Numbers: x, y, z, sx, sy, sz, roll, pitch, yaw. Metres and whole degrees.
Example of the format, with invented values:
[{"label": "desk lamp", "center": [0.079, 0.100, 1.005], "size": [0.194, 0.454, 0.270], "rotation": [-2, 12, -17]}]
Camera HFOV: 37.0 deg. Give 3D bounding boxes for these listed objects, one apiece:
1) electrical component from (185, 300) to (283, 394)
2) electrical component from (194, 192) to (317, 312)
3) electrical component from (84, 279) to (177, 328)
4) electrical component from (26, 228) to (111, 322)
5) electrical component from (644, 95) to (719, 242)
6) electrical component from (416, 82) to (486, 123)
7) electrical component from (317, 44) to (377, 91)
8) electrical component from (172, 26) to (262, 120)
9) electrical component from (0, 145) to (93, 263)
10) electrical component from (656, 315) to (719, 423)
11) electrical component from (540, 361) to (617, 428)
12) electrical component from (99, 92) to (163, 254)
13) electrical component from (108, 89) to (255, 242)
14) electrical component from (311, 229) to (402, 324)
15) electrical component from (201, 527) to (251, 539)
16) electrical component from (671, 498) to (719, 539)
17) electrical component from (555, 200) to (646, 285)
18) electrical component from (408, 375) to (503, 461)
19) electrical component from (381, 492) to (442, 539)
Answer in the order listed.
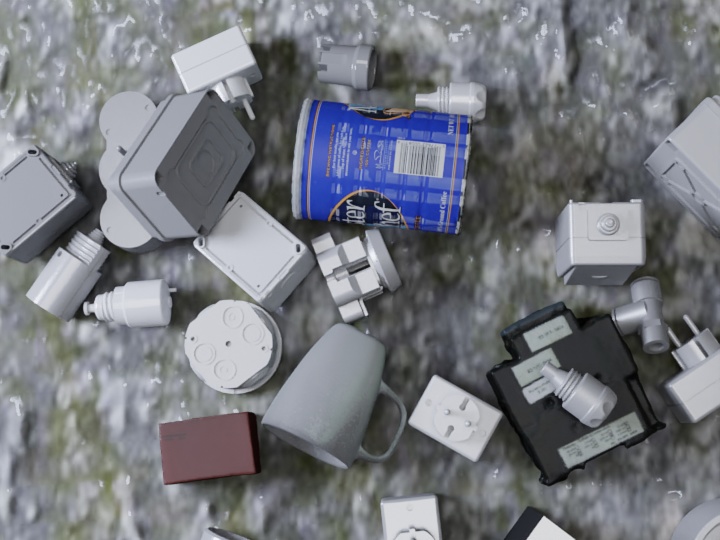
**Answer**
[{"label": "electrical component", "center": [-0.108, 0.064, 0.914], "size": [0.080, 0.051, 0.080], "rotation": [0, 82, 2]}, {"label": "electrical component", "center": [-0.093, -0.018, 0.924], "size": [0.096, 0.061, 0.061], "rotation": [40, 85, 15]}, {"label": "electrical component", "center": [-0.198, 0.030, 0.928], "size": [0.078, 0.040, 0.040], "rotation": [-5, 82, 2]}, {"label": "electrical component", "center": [-0.248, 0.000, 0.933], "size": [0.043, 0.043, 0.081], "rotation": [33, 84, 6]}, {"label": "electrical component", "center": [0.299, -0.078, 0.890], "size": [0.056, 0.108, 0.108], "rotation": [-43, 82, -1]}, {"label": "electrical component", "center": [0.080, -0.148, 0.946], "size": [0.061, 0.035, 0.035], "rotation": [3, 82, 5]}, {"label": "electrical component", "center": [-0.011, -0.181, 0.953], "size": [0.046, 0.040, 0.040], "rotation": [8, 82, 10]}, {"label": "electrical component", "center": [-0.118, -0.162, 0.949], "size": [0.066, 0.047, 0.076], "rotation": [-25, 82, -1]}, {"label": "electrical component", "center": [-0.280, -0.059, 0.934], "size": [0.096, 0.061, 0.061], "rotation": [-41, 82, -4]}, {"label": "electrical component", "center": [0.286, 0.074, 0.899], "size": [0.083, 0.047, 0.075], "rotation": [-33, 82, -3]}, {"label": "electrical component", "center": [0.170, 0.095, 0.850], "size": [0.061, 0.035, 0.035], "rotation": [37, 85, 9]}, {"label": "electrical component", "center": [-0.199, -0.087, 0.928], "size": [0.052, 0.073, 0.138], "rotation": [-3, 82, 2]}, {"label": "electrical component", "center": [-0.149, -0.088, 0.902], "size": [0.057, 0.078, 0.113], "rotation": [-3, 48, 36]}, {"label": "electrical component", "center": [0.000, 0.000, 0.917], "size": [0.057, 0.058, 0.078], "rotation": [-23, 82, 2]}, {"label": "electrical component", "center": [-0.076, 0.270, 0.883], "size": [0.138, 0.052, 0.073], "rotation": [19, 83, 5]}, {"label": "electrical component", "center": [0.310, 0.240, 0.867], "size": [0.108, 0.060, 0.108], "rotation": [0, 82, 2]}, {"label": "electrical component", "center": [0.199, -0.022, 0.892], "size": [0.062, 0.096, 0.061], "rotation": [0, 82, 2]}, {"label": "electrical component", "center": [0.079, 0.122, 0.886], "size": [0.066, 0.076, 0.047], "rotation": [29, 84, 6]}, {"label": "electrical component", "center": [0.044, 0.227, 0.873], "size": [0.047, 0.075, 0.083], "rotation": [-6, 82, 1]}]
